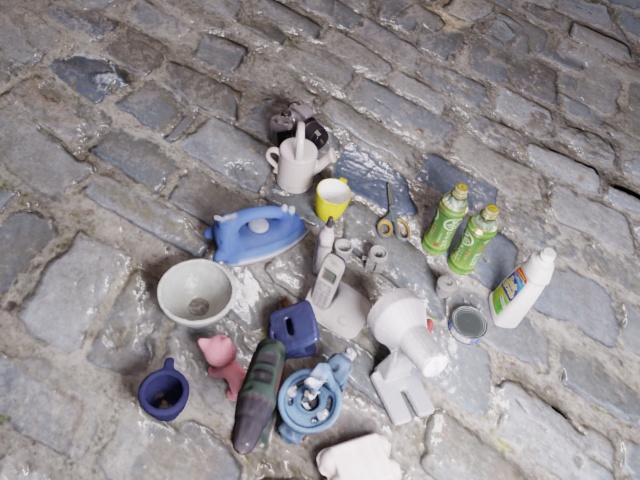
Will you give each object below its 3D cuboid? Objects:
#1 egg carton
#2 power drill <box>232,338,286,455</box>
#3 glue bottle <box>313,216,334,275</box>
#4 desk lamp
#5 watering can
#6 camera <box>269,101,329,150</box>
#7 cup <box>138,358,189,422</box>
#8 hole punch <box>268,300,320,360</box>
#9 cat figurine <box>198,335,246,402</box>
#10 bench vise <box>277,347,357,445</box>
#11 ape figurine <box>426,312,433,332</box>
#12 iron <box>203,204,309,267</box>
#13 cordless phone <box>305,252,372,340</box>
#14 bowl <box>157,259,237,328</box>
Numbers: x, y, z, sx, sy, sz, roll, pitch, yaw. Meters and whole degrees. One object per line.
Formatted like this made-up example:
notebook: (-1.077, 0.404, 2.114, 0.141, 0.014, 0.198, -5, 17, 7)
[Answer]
egg carton: (0.073, 0.426, 1.069, 0.150, 0.069, 0.107, -12, 55, -20)
power drill: (-0.114, 0.306, 1.039, 0.075, 0.208, 0.229, 13, 51, 0)
glue bottle: (0.012, 0.005, 1.327, 0.037, 0.173, 0.078, 7, 51, -5)
desk lamp: (0.175, 0.231, 1.151, 0.118, 0.213, 0.203, -14, 56, -21)
watering can: (-0.049, -0.222, 1.483, 0.173, 0.194, 0.100, -11, 54, -19)
camera: (-0.052, -0.317, 1.619, 0.143, 0.101, 0.136, -33, 64, -31)
cup: (-0.292, 0.293, 1.089, 0.092, 0.095, 0.117, 4, 51, -7)
hole punch: (-0.058, 0.194, 1.215, 0.101, 0.091, 0.108, -7, 53, -16)
cat figurine: (-0.183, 0.241, 1.136, 0.127, 0.118, 0.067, 41, 56, 21)
bench vise: (-0.005, 0.265, 1.086, 0.121, 0.220, 0.207, 20, 51, 6)
ape figurine: (0.216, 0.184, 1.275, 0.077, 0.092, 0.076, 24, 51, 9)
iron: (-0.138, -0.035, 1.350, 0.259, 0.141, 0.118, -15, 56, -21)
cordless phone: (0.047, 0.117, 1.236, 0.147, 0.185, 0.094, 30, 52, 13)
bowl: (-0.265, 0.127, 1.239, 0.167, 0.075, 0.167, 5, 51, -6)
